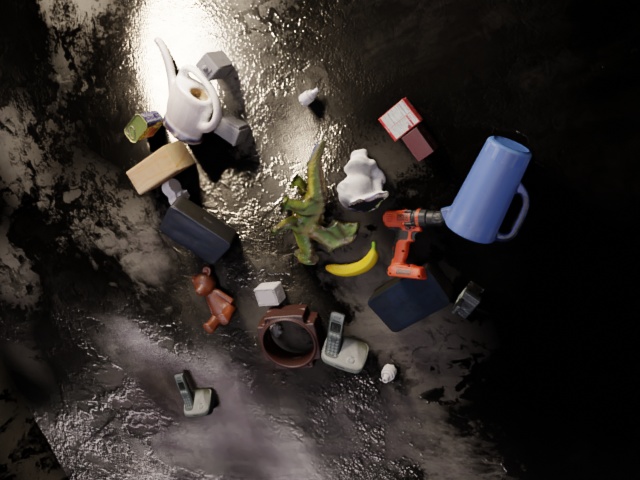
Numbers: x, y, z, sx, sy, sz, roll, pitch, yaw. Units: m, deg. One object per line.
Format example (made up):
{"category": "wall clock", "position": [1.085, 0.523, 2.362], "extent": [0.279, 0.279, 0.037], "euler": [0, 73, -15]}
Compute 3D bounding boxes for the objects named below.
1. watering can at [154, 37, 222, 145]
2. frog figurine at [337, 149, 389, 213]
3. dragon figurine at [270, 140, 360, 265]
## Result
{"category": "watering can", "position": [-0.413, -0.434, 1.549], "extent": [0.351, 0.105, 0.220], "euler": [47, 128, 20]}
{"category": "frog figurine", "position": [0.108, -0.160, 1.406], "extent": [0.137, 0.121, 0.162], "euler": [-22, 66, 11]}
{"category": "dragon figurine", "position": [0.005, -0.076, 1.504], "extent": [0.242, 0.125, 0.402], "euler": [29, 125, -7]}
